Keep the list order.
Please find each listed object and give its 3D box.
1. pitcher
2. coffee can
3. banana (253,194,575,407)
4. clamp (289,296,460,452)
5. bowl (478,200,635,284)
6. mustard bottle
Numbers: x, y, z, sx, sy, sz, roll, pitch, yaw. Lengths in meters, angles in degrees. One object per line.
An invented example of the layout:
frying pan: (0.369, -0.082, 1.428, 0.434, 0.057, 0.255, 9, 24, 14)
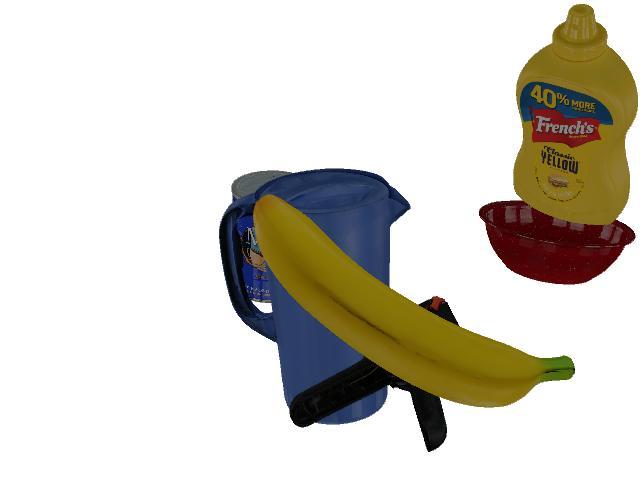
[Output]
pitcher: (-0.001, 0.057, 1.072, 0.144, 0.243, 0.149, -20, 27, -36)
coffee can: (-0.062, -0.006, 1.362, 0.103, 0.140, 0.103, 1, 27, -1)
banana: (0.031, 0.035, 0.554, 0.198, 0.037, 0.069, 31, 21, 19)
clamp: (0.069, 0.099, 0.808, 0.120, 0.039, 0.171, 17, 39, 32)
bowl: (0.243, 0.005, 1.118, 0.162, 0.055, 0.162, 6, 17, -2)
mustard bottle: (0.206, -0.103, 0.861, 0.096, 0.191, 0.058, 23, 51, 30)
